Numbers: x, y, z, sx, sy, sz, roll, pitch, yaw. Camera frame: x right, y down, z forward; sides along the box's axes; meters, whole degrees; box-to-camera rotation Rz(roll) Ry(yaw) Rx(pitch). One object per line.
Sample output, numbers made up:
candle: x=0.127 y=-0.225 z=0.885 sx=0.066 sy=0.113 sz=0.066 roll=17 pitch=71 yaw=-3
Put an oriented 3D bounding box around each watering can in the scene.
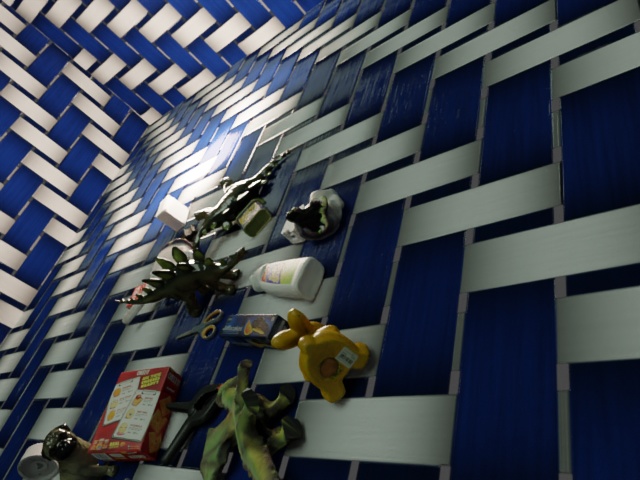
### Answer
watering can: x=-0.531 y=0.128 z=1.731 sx=0.344 sy=0.102 sz=0.230 roll=-34 pitch=32 yaw=19

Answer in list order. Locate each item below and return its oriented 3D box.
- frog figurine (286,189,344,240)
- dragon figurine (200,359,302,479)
frog figurine: x=0.004 y=-0.067 z=1.325 sx=0.136 sy=0.123 sz=0.161 roll=-46 pitch=-7 yaw=21
dragon figurine: x=-0.153 y=0.398 z=0.992 sx=0.239 sy=0.121 sz=0.419 roll=-53 pitch=25 yaw=22
